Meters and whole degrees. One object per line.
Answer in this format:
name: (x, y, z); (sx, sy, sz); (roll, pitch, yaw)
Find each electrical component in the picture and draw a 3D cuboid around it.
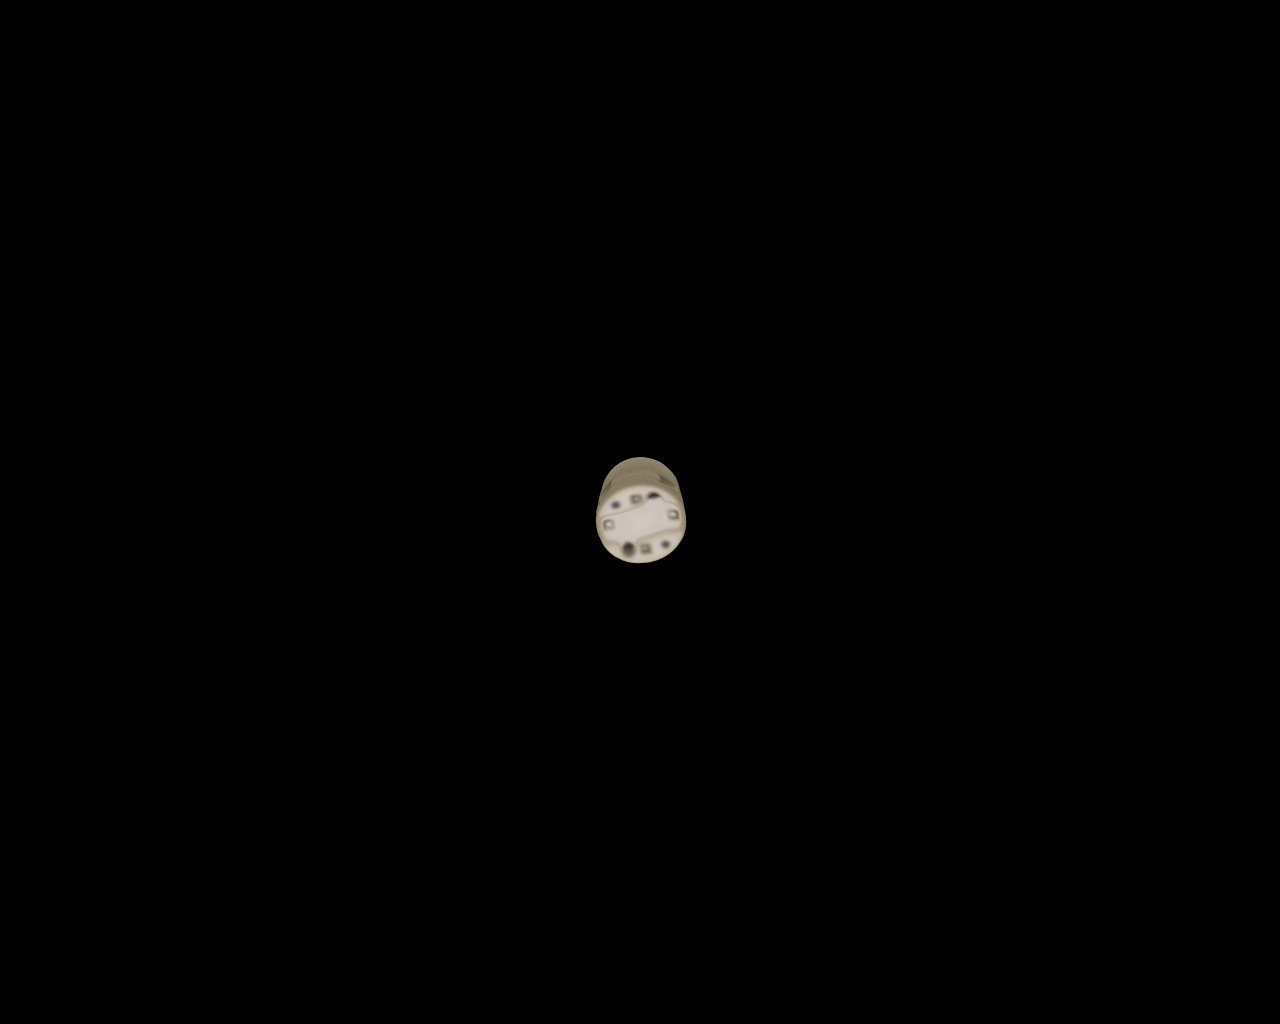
electrical component: (0.001, -0.003, 0.650); (0.055, 0.055, 0.047); (0, 27, 0)
